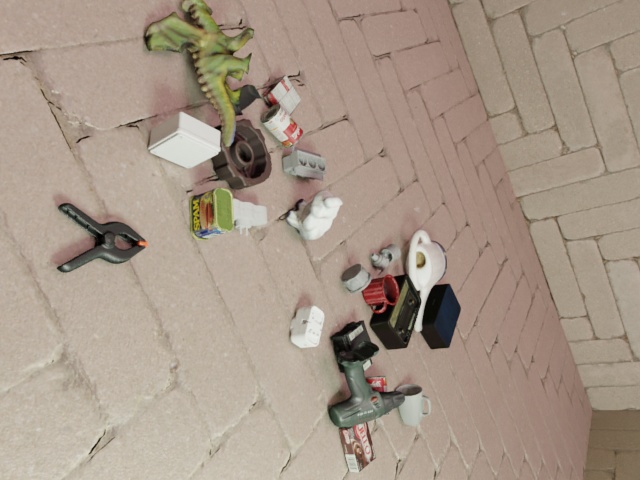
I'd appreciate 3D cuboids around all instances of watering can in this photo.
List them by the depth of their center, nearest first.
[{"bbox_3d":[0.370,0.131,1.821,0.225,0.104,0.347,-8,97,-55],"label":"watering can"}]

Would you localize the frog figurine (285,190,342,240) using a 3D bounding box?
[{"bbox_3d":[0.004,-0.069,1.366,0.139,0.158,0.122,-23,98,-53],"label":"frog figurine"}]

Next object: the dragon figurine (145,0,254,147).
[{"bbox_3d":[-0.281,-0.414,1.183,0.242,0.120,0.420,16,56,-21],"label":"dragon figurine"}]
